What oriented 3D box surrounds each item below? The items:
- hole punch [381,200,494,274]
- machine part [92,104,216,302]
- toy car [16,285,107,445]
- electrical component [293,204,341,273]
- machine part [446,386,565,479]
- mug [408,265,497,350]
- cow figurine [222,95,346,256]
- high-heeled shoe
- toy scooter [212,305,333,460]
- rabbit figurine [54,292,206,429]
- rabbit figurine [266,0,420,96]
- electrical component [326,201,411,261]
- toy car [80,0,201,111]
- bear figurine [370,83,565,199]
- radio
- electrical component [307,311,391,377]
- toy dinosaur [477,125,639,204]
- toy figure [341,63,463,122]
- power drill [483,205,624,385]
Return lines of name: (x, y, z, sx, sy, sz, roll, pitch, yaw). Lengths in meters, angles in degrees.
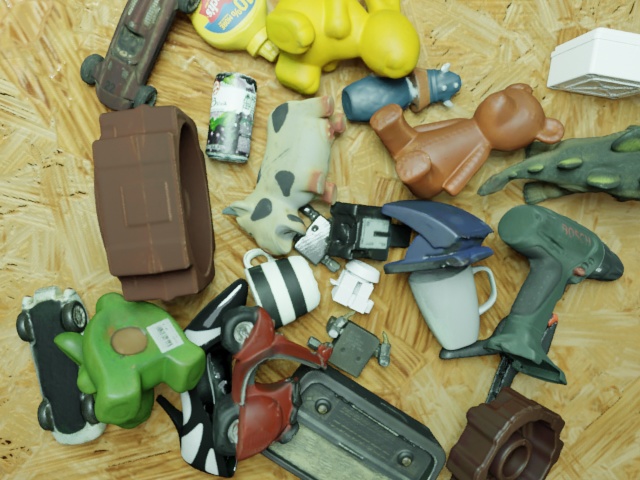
hole punch: (0.145, -0.009, 0.667, 0.116, 0.142, 0.092, -5, 90, 38)
machine part: (-0.178, -0.039, 0.602, 0.087, 0.201, 0.200, -7, 95, -1)
toy car: (-0.321, 0.157, 0.675, 0.074, 0.056, 0.201, -11, 93, 1)
electrical component: (-0.001, -0.002, 0.710, 0.094, 0.021, 0.063, 41, 88, 0)
machine part: (0.244, 0.282, 0.708, 0.179, 0.056, 0.179, -10, 111, -29)
mug: (0.181, 0.083, 0.712, 0.110, 0.081, 0.107, -18, 103, -8)
cow figurine: (-0.044, -0.077, 0.665, 0.127, 0.085, 0.195, 5, 81, 25)
high-heeled shoe: (-0.116, 0.179, 0.667, 0.145, 0.086, 0.248, 38, 111, 13)
toy scooter: (-0.053, 0.168, 0.631, 0.135, 0.075, 0.183, 5, 96, -18)
rabbit figurine: (-0.231, 0.150, 0.612, 0.159, 0.170, 0.121, 41, 44, 17)
rabbit figurine: (0.043, -0.244, 0.649, 0.173, 0.121, 0.162, 21, 59, 20)
electrical component: (0.066, -0.011, 0.701, 0.119, 0.048, 0.074, -2, 99, -46)
toy car: (-0.213, -0.244, 0.635, 0.089, 0.053, 0.202, 34, 112, -1)
bear figurine: (0.182, -0.132, 0.656, 0.196, 0.131, 0.120, -28, 59, 17)
radio: (0.042, 0.265, 0.707, 0.229, 0.073, 0.131, 34, 89, -7)
electrical component: (0.044, 0.139, 0.714, 0.102, 0.045, 0.078, 37, 88, -7)
toy dinosaur: (0.429, -0.094, 0.663, 0.472, 0.198, 0.105, -9, 98, -3)
toy figure: (0.106, -0.192, 0.693, 0.154, 0.064, 0.058, -15, 58, -10)
power drill: (0.301, 0.072, 0.682, 0.232, 0.086, 0.207, 31, 81, -29)
